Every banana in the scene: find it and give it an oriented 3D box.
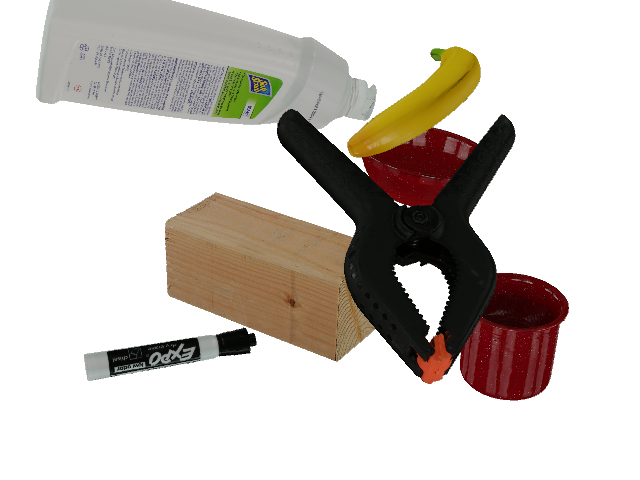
[{"bbox_3d":[0.094,-0.125,0.933,0.070,0.037,0.197,-15,22,40],"label":"banana"}]

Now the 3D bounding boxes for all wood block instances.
[{"bbox_3d":[-0.047,0.033,1.065,0.206,0.091,0.090,19,33,28],"label":"wood block"}]

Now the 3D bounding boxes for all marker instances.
[{"bbox_3d":[-0.105,0.079,0.753,0.121,0.020,0.020,-8,2,-14],"label":"marker"}]

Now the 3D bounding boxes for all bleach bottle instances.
[{"bbox_3d":[-0.083,-0.127,0.813,0.250,0.068,0.103,11,-33,-13],"label":"bleach bottle"}]

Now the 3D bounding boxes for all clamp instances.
[{"bbox_3d":[0.049,-0.008,0.679,0.164,0.210,0.036,5,-38,-3],"label":"clamp"}]

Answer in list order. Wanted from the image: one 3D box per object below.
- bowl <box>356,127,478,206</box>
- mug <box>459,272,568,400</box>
[{"bbox_3d":[0.114,-0.080,1.210,0.162,0.055,0.162,8,26,-4],"label":"bowl"},{"bbox_3d":[0.166,0.081,0.953,0.093,0.081,0.117,-1,30,-4],"label":"mug"}]
